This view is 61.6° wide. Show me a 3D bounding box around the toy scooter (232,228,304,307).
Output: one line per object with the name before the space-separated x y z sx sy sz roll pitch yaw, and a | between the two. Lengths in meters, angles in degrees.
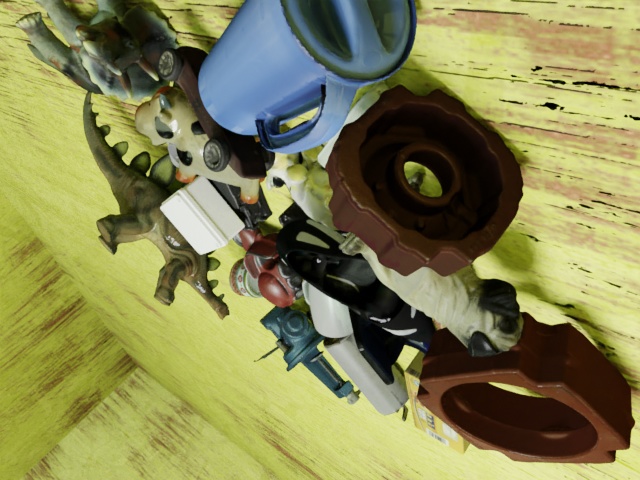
toy scooter | -0.075 0.039 0.918 0.135 0.075 0.183 -5 120 54

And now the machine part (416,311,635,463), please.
machine part | 0.236 0.177 0.633 0.201 0.087 0.201 40 142 -21

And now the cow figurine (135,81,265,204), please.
cow figurine | -0.160 -0.140 0.738 0.195 0.085 0.127 20 133 -3

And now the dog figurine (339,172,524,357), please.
dog figurine | 0.127 0.035 0.595 0.190 0.172 0.121 45 109 -3

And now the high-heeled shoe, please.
high-heeled shoe | 0.054 0.061 0.651 0.249 0.086 0.145 39 -166 -2

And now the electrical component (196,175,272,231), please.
electrical component | -0.152 -0.086 0.870 0.115 0.058 0.134 15 140 40

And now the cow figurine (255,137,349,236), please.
cow figurine | -0.016 -0.074 0.705 0.167 0.068 0.098 37 157 16

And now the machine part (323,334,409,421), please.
machine part | 0.084 0.220 0.943 0.243 0.079 0.079 50 151 -12

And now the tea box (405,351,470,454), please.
tea box | 0.196 0.249 0.843 0.098 0.068 0.169 23 144 33

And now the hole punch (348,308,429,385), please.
hole punch | 0.103 0.131 0.798 0.142 0.092 0.116 50 -167 -32

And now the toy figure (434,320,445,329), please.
toy figure | 0.172 0.091 0.685 0.064 0.058 0.154 -115 2 -53

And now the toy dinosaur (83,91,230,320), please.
toy dinosaur | -0.298 -0.048 0.958 0.471 0.198 0.105 53 151 -15

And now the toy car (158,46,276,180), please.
toy car | -0.127 -0.153 0.656 0.053 0.089 0.202 -38 72 34

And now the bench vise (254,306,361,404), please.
bench vise | -0.018 0.220 1.032 0.241 0.129 0.223 46 152 10

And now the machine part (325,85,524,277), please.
machine part | 0.092 -0.053 0.487 0.179 0.179 0.056 42 155 5

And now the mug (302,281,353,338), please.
mug | 0.015 0.086 0.866 0.110 0.081 0.107 26 136 44

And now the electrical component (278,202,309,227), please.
electrical component | -0.002 -0.002 0.793 0.119 0.048 0.074 23 145 33

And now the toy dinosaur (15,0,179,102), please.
toy dinosaur | -0.336 -0.279 0.807 0.405 0.131 0.192 6 133 57
